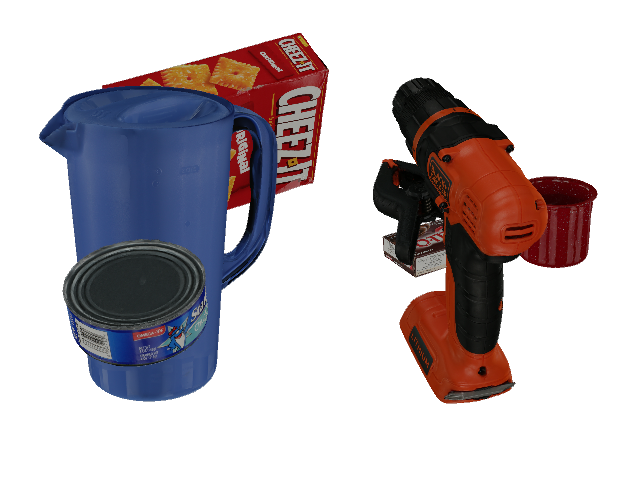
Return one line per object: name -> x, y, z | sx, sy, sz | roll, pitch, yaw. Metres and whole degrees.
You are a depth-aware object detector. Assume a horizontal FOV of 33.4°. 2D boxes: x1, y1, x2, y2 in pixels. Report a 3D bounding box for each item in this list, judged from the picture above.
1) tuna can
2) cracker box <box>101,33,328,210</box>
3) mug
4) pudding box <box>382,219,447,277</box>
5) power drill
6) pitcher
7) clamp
tuna can -> -0.112, 0.037, 0.652 | 0.086, 0.034, 0.086 | -1, 36, 1
cracker box -> -0.104, -0.102, 1.070 | 0.213, 0.072, 0.164 | -18, -36, -22
mug -> 0.279, -0.024, 1.244 | 0.093, 0.081, 0.117 | 20, 33, 40
pudding box -> 0.164, 0.010, 1.605 | 0.113, 0.039, 0.090 | -18, 28, -23
power drill -> 0.089, 0.001, 0.723 | 0.057, 0.188, 0.184 | -10, 35, -11
pitcher -> -0.127, 0.001, 0.867 | 0.149, 0.243, 0.144 | 10, 23, 17
clamp -> 0.111, -0.036, 1.044 | 0.120, 0.039, 0.171 | -6, 34, -11
